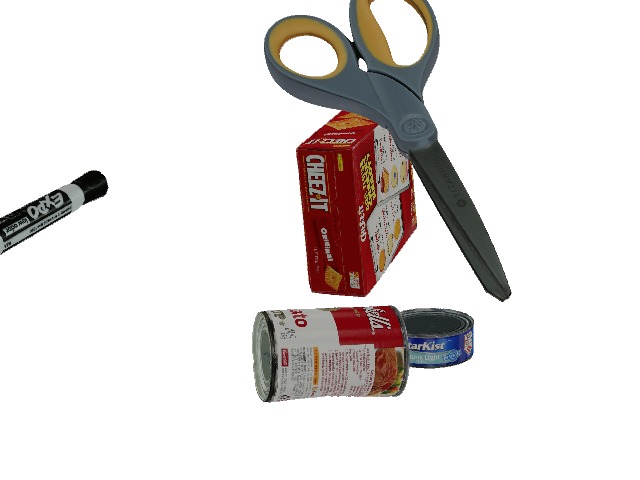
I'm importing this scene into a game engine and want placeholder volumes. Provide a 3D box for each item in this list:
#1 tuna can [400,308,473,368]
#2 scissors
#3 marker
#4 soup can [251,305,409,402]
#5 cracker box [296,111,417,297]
[{"bbox_3d":[0.103,0.092,1.013,0.086,0.034,0.086,-3,13,0],"label":"tuna can"},{"bbox_3d":[0.023,-0.051,0.491,0.096,0.202,0.016,-7,-37,3],"label":"scissors"},{"bbox_3d":[-0.170,-0.017,0.651,0.020,0.020,0.121,0,22,28],"label":"marker"},{"bbox_3d":[0.006,0.083,0.782,0.102,0.068,0.069,-1,0,-15],"label":"soup can"},{"bbox_3d":[0.044,-0.055,1.179,0.072,0.164,0.213,1,21,20],"label":"cracker box"}]
